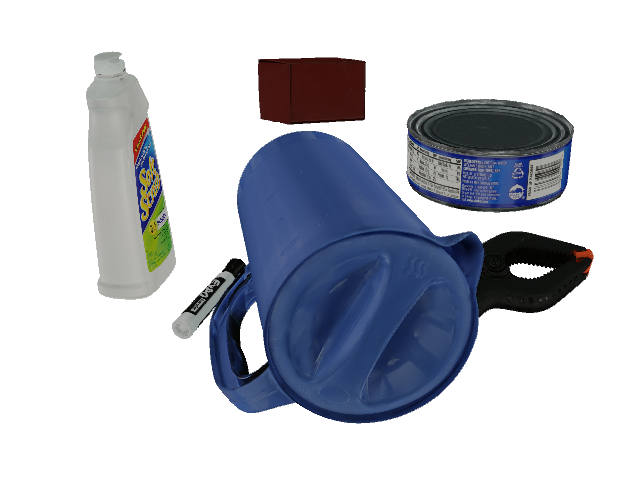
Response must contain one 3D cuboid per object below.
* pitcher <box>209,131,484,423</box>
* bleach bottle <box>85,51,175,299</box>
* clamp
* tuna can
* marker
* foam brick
[{"bbox_3d":[0.000,0.015,0.743,0.149,0.145,0.243,6,22,-15],"label":"pitcher"},{"bbox_3d":[-0.208,-0.071,1.125,0.068,0.251,0.102,3,26,16],"label":"bleach bottle"},{"bbox_3d":[0.161,0.041,1.019,0.210,0.164,0.036,-2,-43,-5],"label":"clamp"},{"bbox_3d":[0.088,-0.046,0.560,0.086,0.034,0.086,0,25,0],"label":"tuna can"},{"bbox_3d":[-0.097,0.049,0.959,0.020,0.020,0.121,0,26,24],"label":"marker"},{"bbox_3d":[-0.007,-0.127,0.902,0.078,0.051,0.053,-7,16,-32],"label":"foam brick"}]
